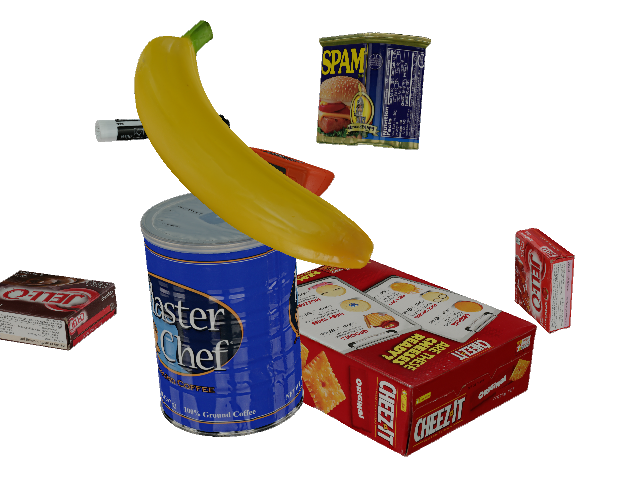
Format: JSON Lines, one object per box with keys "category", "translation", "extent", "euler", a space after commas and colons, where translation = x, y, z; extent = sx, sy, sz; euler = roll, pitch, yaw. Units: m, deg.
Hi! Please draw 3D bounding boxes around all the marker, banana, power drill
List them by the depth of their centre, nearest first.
{"category": "banana", "translation": [-0.049, -0.052, 0.551], "extent": [0.069, 0.198, 0.037], "euler": [-24, -33, -17]}
{"category": "marker", "translation": [-0.138, -0.100, 0.946], "extent": [0.120, 0.020, 0.020], "euler": [-6, 3, -25]}
{"category": "power drill", "translation": [-0.049, 0.006, 1.129], "extent": [0.185, 0.188, 0.057], "euler": [23, 8, 33]}

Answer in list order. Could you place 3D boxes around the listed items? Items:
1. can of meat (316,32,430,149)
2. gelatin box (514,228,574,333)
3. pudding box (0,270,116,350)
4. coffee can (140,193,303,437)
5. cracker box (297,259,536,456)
{"category": "can of meat", "translation": [0.038, -0.115, 0.830], "extent": [0.057, 0.084, 0.102], "euler": [1, 6, -28]}
{"category": "gelatin box", "translation": [0.234, 0.041, 1.125], "extent": [0.030, 0.089, 0.073], "euler": [-13, 29, -16]}
{"category": "pudding box", "translation": [-0.267, 0.066, 1.028], "extent": [0.114, 0.039, 0.090], "euler": [4, 20, 19]}
{"category": "coffee can", "translation": [-0.065, 0.047, 0.730], "extent": [0.103, 0.140, 0.103], "euler": [-2, 22, 1]}
{"category": "cracker box", "translation": [0.048, 0.090, 0.914], "extent": [0.163, 0.072, 0.214], "euler": [-18, 29, -41]}
